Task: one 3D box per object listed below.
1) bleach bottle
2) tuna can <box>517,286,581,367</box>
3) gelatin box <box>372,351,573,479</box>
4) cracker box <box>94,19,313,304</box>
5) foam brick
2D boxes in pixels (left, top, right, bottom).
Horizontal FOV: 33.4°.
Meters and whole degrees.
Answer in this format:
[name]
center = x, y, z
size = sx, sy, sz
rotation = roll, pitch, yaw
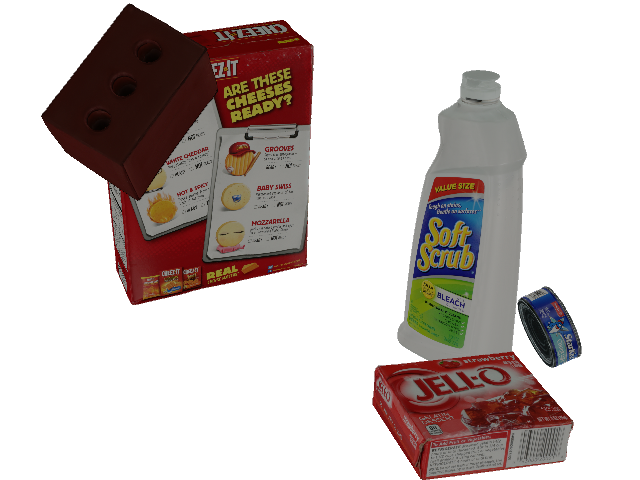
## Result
[bleach bottle]
center = 0.118, -0.017, 0.880
size = 0.067, 0.251, 0.103
rotation = -21, 32, -38
[tuna can]
center = 0.252, 0.096, 1.180
size = 0.033, 0.086, 0.086
rotation = -24, 2, -5
[gelatin box]
center = 0.082, 0.094, 0.588
size = 0.089, 0.030, 0.073
rotation = -3, 26, -17
[cracker box]
center = -0.094, -0.065, 0.890
size = 0.164, 0.214, 0.072
rotation = -12, 35, -20
[foam brick]
center = -0.098, -0.072, 0.560
size = 0.053, 0.078, 0.051
rotation = 31, -12, 10
